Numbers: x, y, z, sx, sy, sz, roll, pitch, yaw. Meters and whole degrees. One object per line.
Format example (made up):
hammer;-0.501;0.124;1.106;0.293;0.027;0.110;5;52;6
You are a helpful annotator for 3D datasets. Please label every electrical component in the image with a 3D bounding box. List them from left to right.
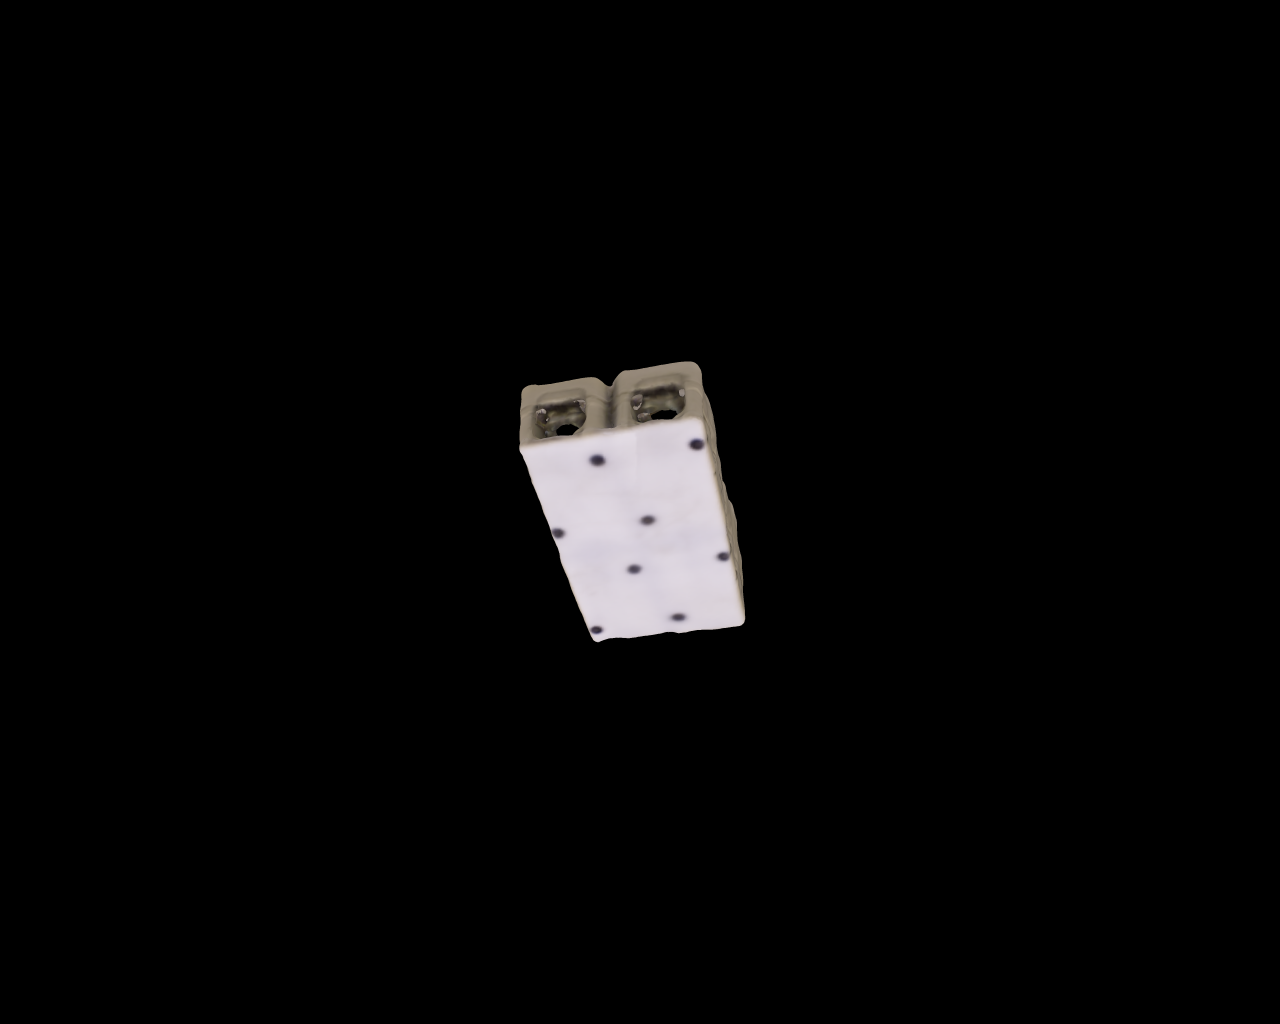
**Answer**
electrical component;0.001;-0.003;0.650;0.105;0.060;0.186;-8;-43;9
